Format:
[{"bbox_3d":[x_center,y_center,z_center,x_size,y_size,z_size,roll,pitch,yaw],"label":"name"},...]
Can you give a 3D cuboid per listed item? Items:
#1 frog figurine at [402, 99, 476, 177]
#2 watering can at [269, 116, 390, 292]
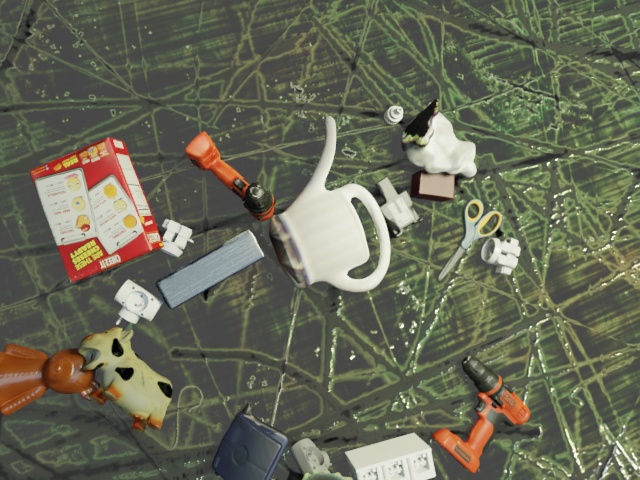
[{"bbox_3d":[0.251,-0.191,1.072,0.121,0.141,0.157,-30,-53,36],"label":"frog figurine"},{"bbox_3d":[0.003,-0.051,1.007,0.225,0.348,0.103,-23,0,-11],"label":"watering can"}]
